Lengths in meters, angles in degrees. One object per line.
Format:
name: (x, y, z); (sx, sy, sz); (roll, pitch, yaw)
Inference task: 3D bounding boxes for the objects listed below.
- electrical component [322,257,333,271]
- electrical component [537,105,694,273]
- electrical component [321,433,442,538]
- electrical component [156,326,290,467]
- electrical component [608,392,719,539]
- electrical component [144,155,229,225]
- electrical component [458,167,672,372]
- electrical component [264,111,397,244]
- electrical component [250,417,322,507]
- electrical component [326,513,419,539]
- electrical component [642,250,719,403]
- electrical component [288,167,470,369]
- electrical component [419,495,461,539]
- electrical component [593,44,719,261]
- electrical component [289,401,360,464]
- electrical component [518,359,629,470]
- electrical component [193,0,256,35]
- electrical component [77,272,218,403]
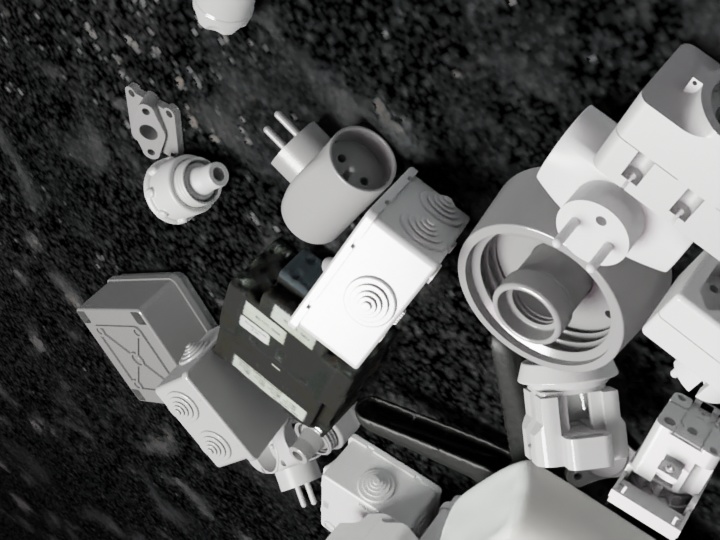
electrical component: (0.000, 0.000, 0.699); (0.061, 0.035, 0.035); (8, 132, 44)
electrical component: (0.118, -0.028, 0.505); (0.077, 0.079, 0.044); (38, 145, 10)
electrical component: (0.014, 0.195, 0.881); (0.100, 0.048, 0.099); (29, 143, 21)
electrical component: (-0.102, 0.096, 0.854); (0.048, 0.099, 0.099); (-25, 108, 41)
electrical component: (0.176, 0.107, 0.601); (0.042, 0.081, 0.063); (31, 122, 18)
electrical component: (-0.117, -0.060, 0.750); (0.062, 0.048, 0.048); (-13, 117, 45)
electrical component: (0.103, 0.006, 0.574); (0.108, 0.060, 0.108); (28, 143, 23)
electrical component: (-0.027, -0.063, 0.651); (0.079, 0.043, 0.077); (45, 146, -2)
electrical component: (-0.057, 0.162, 0.910); (0.077, 0.044, 0.079); (-31, 77, 55)
electrical component: (0.038, 0.260, 0.809); (0.150, 0.061, 0.089); (53, 145, -13)
electrical component: (0.184, 0.043, 0.541); (0.083, 0.047, 0.075); (39, 146, 8)
electrical component: (0.014, -0.001, 0.613); (0.048, 0.099, 0.099); (37, 118, 2)
electrical component: (0.087, 0.239, 0.846); (0.078, 0.057, 0.113); (28, 143, 23)
electrical component: (0.158, -0.049, 0.466); (0.089, 0.050, 0.055); (38, 146, 8)
electrical component: (-0.030, 0.124, 0.838); (0.043, 0.062, 0.043); (28, 143, 23)
electrical component: (0.122, 0.079, 0.622); (0.078, 0.058, 0.057); (-160, 64, -87)
electrical component: (-0.072, -0.163, 0.600); (0.035, 0.035, 0.061); (39, 143, 7)
electrical component: (-0.172, 0.059, 0.924); (0.109, 0.056, 0.108); (-2, 125, 47)
